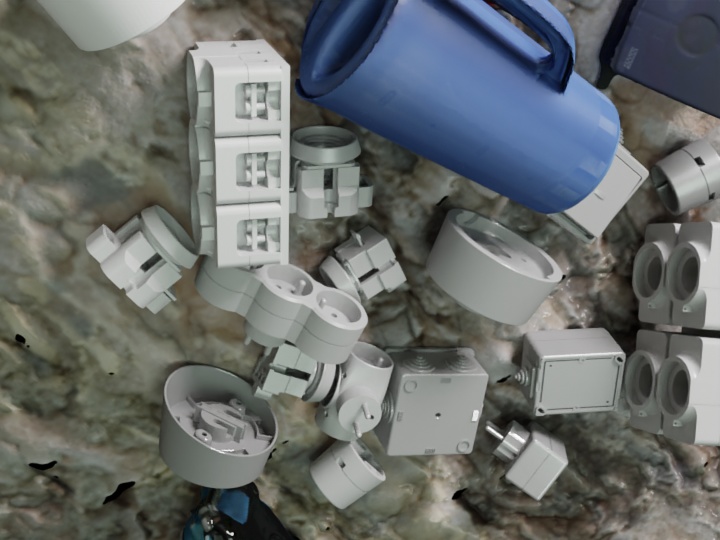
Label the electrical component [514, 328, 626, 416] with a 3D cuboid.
[{"bbox_3d":[0.187,0.091,0.990,0.096,0.061,0.061,-2,115,-9],"label":"electrical component"}]

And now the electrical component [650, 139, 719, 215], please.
[{"bbox_3d":[0.289,-0.080,0.946,0.047,0.055,0.055,-26,119,-2],"label":"electrical component"}]

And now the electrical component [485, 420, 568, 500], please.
[{"bbox_3d":[0.150,0.167,1.012,0.077,0.065,0.047,36,100,1],"label":"electrical component"}]

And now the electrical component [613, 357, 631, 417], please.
[{"bbox_3d":[0.301,0.095,1.030,0.138,0.052,0.073,0,113,-18],"label":"electrical component"}]

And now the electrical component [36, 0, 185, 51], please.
[{"bbox_3d":[-0.158,-0.191,0.721,0.108,0.108,0.060,-33,125,-2],"label":"electrical component"}]

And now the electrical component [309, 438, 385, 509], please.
[{"bbox_3d":[-0.012,0.181,0.967,0.047,0.055,0.055,-40,119,7],"label":"electrical component"}]

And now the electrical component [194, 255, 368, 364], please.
[{"bbox_3d":[-0.070,0.037,0.861,0.138,0.052,0.073,28,118,1],"label":"electrical component"}]

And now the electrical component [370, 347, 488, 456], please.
[{"bbox_3d":[0.062,0.119,0.965,0.100,0.048,0.099,2,113,-19],"label":"electrical component"}]

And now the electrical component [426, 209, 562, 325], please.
[{"bbox_3d":[0.106,0.003,0.896,0.108,0.108,0.060,19,113,-25],"label":"electrical component"}]

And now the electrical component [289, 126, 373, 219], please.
[{"bbox_3d":[-0.029,-0.078,0.841,0.078,0.058,0.057,-6,118,-16],"label":"electrical component"}]

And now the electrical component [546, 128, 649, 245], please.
[{"bbox_3d":[0.196,-0.079,0.911,0.062,0.061,0.096,34,100,-28],"label":"electrical component"}]

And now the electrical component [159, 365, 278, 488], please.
[{"bbox_3d":[-0.118,0.130,0.886,0.099,0.099,0.064,7,117,-21],"label":"electrical component"}]

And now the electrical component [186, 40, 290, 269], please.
[{"bbox_3d":[-0.092,-0.087,0.797,0.062,0.089,0.150,-5,115,-16],"label":"electrical component"}]

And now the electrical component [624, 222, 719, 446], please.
[{"bbox_3d":[0.290,0.053,0.943,0.060,0.105,0.186,5,90,-16],"label":"electrical component"}]

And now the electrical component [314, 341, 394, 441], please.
[{"bbox_3d":[-0.003,0.113,0.921,0.044,0.079,0.077,18,110,-17],"label":"electrical component"}]

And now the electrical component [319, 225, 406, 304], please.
[{"bbox_3d":[0.000,0.000,0.893,0.055,0.048,0.066,-33,120,-10],"label":"electrical component"}]

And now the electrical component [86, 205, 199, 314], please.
[{"bbox_3d":[-0.162,-0.012,0.828,0.057,0.058,0.078,-39,119,5],"label":"electrical component"}]

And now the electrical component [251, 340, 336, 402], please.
[{"bbox_3d":[-0.054,0.084,0.912,0.055,0.048,0.066,20,96,-22],"label":"electrical component"}]
